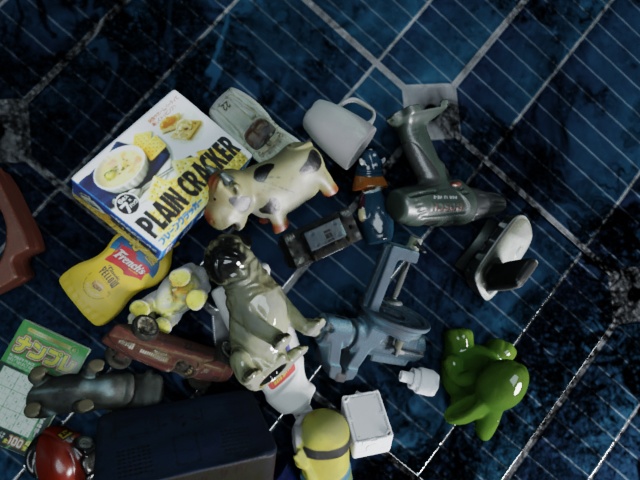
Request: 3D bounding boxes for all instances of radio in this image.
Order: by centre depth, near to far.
[{"bbox_3d":[-0.185,0.287,0.733,0.229,0.131,0.073,-3,120,-23],"label":"radio"}]

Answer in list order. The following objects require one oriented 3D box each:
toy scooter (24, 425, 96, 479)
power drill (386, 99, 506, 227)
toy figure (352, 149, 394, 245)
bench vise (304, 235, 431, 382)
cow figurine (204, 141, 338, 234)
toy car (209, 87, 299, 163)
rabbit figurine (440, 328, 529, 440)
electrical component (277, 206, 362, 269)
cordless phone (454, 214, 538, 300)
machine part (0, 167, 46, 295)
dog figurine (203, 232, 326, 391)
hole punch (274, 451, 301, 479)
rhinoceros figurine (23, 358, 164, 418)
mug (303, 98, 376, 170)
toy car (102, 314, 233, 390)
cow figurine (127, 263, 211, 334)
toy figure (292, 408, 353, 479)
[{"bbox_3d":[-0.338,0.351,0.765,0.135,0.075,0.183,-11,93,22],"label":"toy scooter"},{"bbox_3d":[0.198,-0.122,0.891,0.232,0.086,0.207,-14,92,-28],"label":"power drill"},{"bbox_3d":[0.085,-0.071,0.884,0.058,0.064,0.154,-12,83,26],"label":"toy figure"},{"bbox_3d":[0.086,0.099,0.832,0.223,0.129,0.240,17,101,-15],"label":"bench vise"},{"bbox_3d":[-0.080,-0.078,0.780,0.195,0.086,0.127,-35,123,-16],"label":"cow figurine"},{"bbox_3d":[-0.088,-0.157,0.863,0.201,0.056,0.073,41,81,-4],"label":"toy car"},{"bbox_3d":[0.249,0.219,0.834,0.121,0.170,0.159,27,82,-6],"label":"rabbit figurine"},{"bbox_3d":[-0.002,-0.003,0.828,0.115,0.134,0.058,-26,92,-12],"label":"electrical component"},{"bbox_3d":[0.304,0.021,0.850,0.089,0.184,0.146,39,82,0],"label":"cordless phone"},{"bbox_3d":[-0.524,-0.004,0.770,0.201,0.087,0.201,-26,92,-9],"label":"machine part"},{"bbox_3d":[-0.110,0.103,0.771,0.191,0.121,0.172,45,112,21],"label":"dog figurine"},{"bbox_3d":[-0.058,0.394,0.807,0.092,0.116,0.142,-18,90,-18],"label":"hole punch"},{"bbox_3d":[-0.325,0.223,0.774,0.190,0.112,0.073,-3,58,-8],"label":"rhinoceros figurine"},{"bbox_3d":[0.033,-0.187,0.873,0.107,0.081,0.109,35,88,3],"label":"mug"},{"bbox_3d":[-0.211,0.168,0.774,0.202,0.053,0.089,28,123,-38],"label":"toy car"},{"bbox_3d":[-0.238,0.099,0.814,0.167,0.098,0.068,-38,99,10],"label":"cow figurine"},{"bbox_3d":[0.010,0.336,0.815,0.089,0.082,0.180,-15,108,-6],"label":"toy figure"}]
